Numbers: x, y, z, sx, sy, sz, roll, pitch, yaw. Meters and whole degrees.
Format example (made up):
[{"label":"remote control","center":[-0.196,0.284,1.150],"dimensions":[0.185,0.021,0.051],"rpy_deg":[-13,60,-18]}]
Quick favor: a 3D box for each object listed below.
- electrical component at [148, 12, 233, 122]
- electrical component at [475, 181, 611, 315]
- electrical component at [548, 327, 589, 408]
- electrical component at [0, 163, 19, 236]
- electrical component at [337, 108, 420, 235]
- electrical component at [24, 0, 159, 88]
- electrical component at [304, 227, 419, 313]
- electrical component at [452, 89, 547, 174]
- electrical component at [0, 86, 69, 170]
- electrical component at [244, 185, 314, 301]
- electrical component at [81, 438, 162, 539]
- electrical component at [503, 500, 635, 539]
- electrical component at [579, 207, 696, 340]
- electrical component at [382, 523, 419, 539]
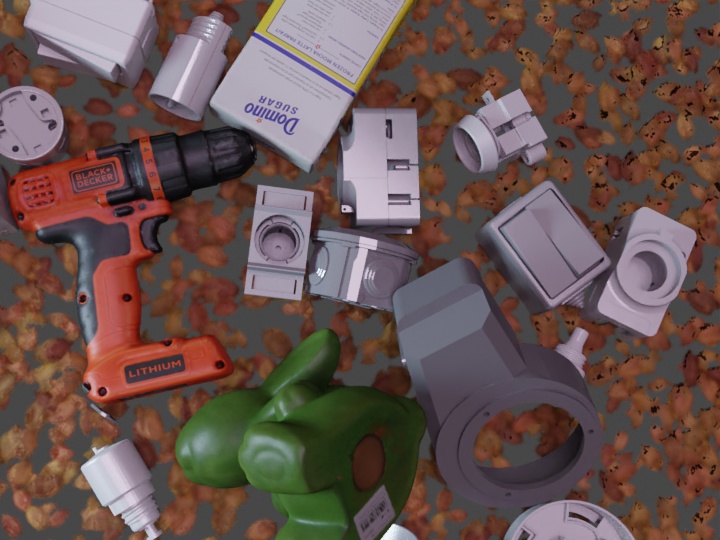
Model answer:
[{"label":"electrical component","center":[-0.124,-0.159,0.817],"dimensions":[0.043,0.043,0.081],"rpy_deg":[23,80,-3]},{"label":"electrical component","center":[0.143,-0.011,0.817],"dimensions":[0.062,0.061,0.096],"rpy_deg":[-36,87,-9]},{"label":"electrical component","center":[0.156,0.073,0.821],"dimensions":[0.035,0.035,0.061],"rpy_deg":[30,78,-2]},{"label":"electrical component","center":[-0.302,-0.097,0.766],"dimensions":[0.062,0.089,0.150],"rpy_deg":[-16,84,-8]},{"label":"electrical component","center":[0.013,-0.074,0.817],"dimensions":[0.056,0.050,0.089],"rpy_deg":[-1,82,-7]},{"label":"electrical component","center":[-0.206,-0.180,0.802],"dimensions":[0.096,0.061,0.061],"rpy_deg":[21,81,-3]},{"label":"electrical component","center":[0.000,0.000,0.792],"dimensions":[0.080,0.080,0.051],"rpy_deg":[13,86,-4]},{"label":"electrical component","center":[0.106,-0.105,0.835],"dimensions":[0.055,0.048,0.066],"rpy_deg":[-28,86,-17]},{"label":"electrical component","center":[-0.244,-0.102,0.795],"dimensions":[0.055,0.047,0.055],"rpy_deg":[1,82,-6]},{"label":"electrical component","center":[-0.060,-0.018,0.795],"dimensions":[0.042,0.064,0.081],"rpy_deg":[8,82,-6]},{"label":"electrical component","center":[-0.167,0.158,0.771],"dimensions":[0.040,0.040,0.078],"rpy_deg":[-31,87,-9]},{"label":"electrical component","center":[0.152,0.218,0.785],"dimensions":[0.099,0.064,0.099],"rpy_deg":[1,82,-6]},{"label":"electrical component","center":[0.214,0.003,0.826],"dimensions":[0.050,0.055,0.089],"rpy_deg":[26,80,-2]},{"label":"electrical component","center":[-0.010,0.212,0.754],"dimensions":[0.099,0.099,0.064],"rpy_deg":[8,88,-5]}]
